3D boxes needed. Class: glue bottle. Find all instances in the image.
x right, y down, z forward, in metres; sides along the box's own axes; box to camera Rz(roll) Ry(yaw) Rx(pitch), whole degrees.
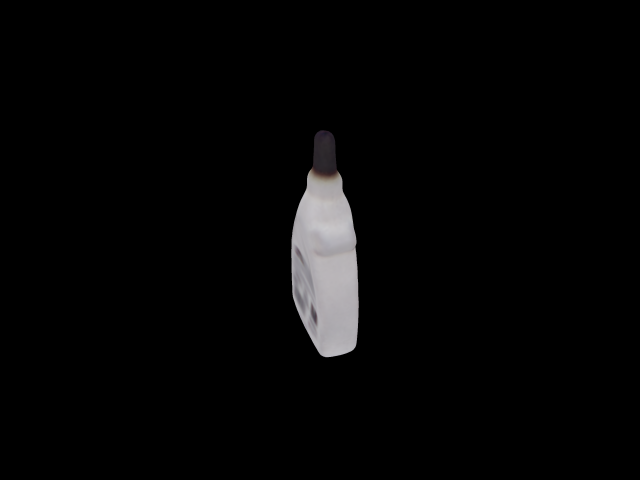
[{"bbox_3d":[0.004,0.001,0.400,0.037,0.173,0.078,-14,43,-14],"label":"glue bottle"}]
